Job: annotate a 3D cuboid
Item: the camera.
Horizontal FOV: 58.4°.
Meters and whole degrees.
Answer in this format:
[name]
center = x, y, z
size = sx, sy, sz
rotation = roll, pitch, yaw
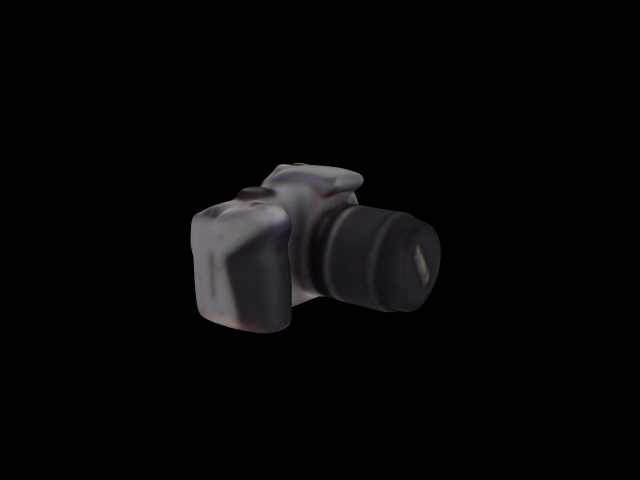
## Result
[camera]
center = 0.004, 0.001, 0.400
size = 0.136, 0.101, 0.144
rotation = 11, 17, 38
